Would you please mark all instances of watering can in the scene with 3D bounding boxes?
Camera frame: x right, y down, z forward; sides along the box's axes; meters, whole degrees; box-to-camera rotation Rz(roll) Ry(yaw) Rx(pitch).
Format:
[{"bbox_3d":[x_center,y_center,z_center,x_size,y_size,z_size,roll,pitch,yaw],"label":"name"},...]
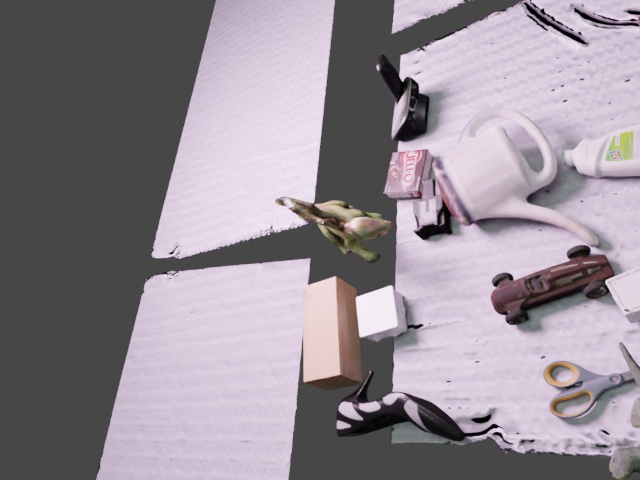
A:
[{"bbox_3d":[0.350,-0.099,0.984,0.222,0.103,0.355,-31,58,23],"label":"watering can"}]

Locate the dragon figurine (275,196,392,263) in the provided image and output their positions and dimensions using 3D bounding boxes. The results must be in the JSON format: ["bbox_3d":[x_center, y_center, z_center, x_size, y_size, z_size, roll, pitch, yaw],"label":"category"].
[{"bbox_3d":[0.003,-0.058,1.149,0.413,0.240,0.123,18,84,42],"label":"dragon figurine"}]
